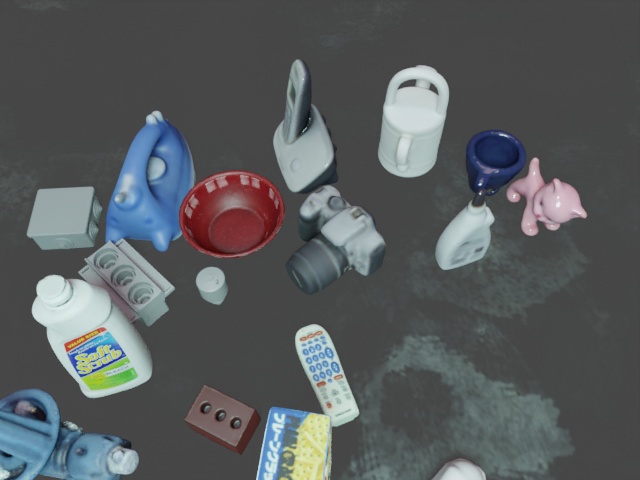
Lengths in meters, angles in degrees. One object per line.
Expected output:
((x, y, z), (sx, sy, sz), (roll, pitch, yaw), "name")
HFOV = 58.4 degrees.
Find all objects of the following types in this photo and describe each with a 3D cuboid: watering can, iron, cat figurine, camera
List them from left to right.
((-0.265, -0.115, 0.895), (0.118, 0.141, 0.258), (3, 59, 3), "iron")
((0.008, 0.003, 0.845), (0.137, 0.101, 0.143), (-37, 65, -20), "camera")
((0.149, -0.204, 0.916), (0.101, 0.194, 0.173), (-5, 58, -2), "watering can")
((0.347, -0.068, 0.875), (0.067, 0.118, 0.127), (-12, 59, -7), "cat figurine")

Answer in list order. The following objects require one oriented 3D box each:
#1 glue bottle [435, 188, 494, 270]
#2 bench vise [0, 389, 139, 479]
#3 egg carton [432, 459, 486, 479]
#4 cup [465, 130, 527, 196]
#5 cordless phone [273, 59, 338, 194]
((0.213, -0.019, 0.814), (0.078, 0.173, 0.037), (-16, 59, -9), "glue bottle")
((-0.316, 0.217, 0.646), (0.207, 0.220, 0.121), (-8, 59, -4), "bench vise")
((0.155, 0.334, 0.659), (0.107, 0.069, 0.150), (36, 65, 20), "egg carton")
((0.267, -0.104, 0.912), (0.091, 0.095, 0.118), (24, 62, 15), "cup")
((-0.025, -0.177, 0.906), (0.094, 0.185, 0.147), (-17, 60, -9), "cordless phone")
